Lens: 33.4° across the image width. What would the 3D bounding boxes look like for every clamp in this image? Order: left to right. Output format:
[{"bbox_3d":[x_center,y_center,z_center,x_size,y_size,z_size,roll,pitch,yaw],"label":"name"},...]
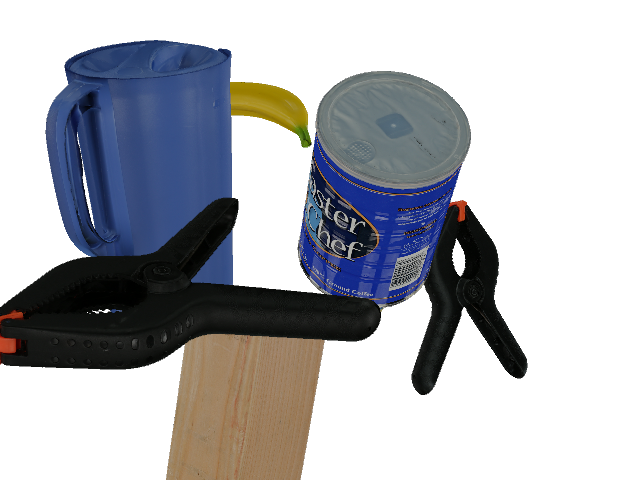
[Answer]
[{"bbox_3d":[-0.093,0.027,0.620,0.209,0.036,0.165,-10,31,-28],"label":"clamp"},{"bbox_3d":[0.118,0.054,0.943,0.120,0.171,0.039,-15,0,-35],"label":"clamp"}]

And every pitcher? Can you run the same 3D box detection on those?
[{"bbox_3d":[-0.141,-0.038,0.893,0.149,0.243,0.145,-6,23,-9],"label":"pitcher"}]

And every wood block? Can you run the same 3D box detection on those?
[{"bbox_3d":[-0.070,0.162,0.954,0.090,0.206,0.090,20,17,37],"label":"wood block"}]

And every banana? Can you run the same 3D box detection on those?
[{"bbox_3d":[-0.094,-0.147,1.173,0.198,0.037,0.069,9,45,18],"label":"banana"}]

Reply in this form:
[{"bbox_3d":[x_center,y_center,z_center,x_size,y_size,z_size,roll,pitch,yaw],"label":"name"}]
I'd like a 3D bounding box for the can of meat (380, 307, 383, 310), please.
[{"bbox_3d":[0.036,0.028,1.225,0.057,0.084,0.102,-14,38,-19],"label":"can of meat"}]

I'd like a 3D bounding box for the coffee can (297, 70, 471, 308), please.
[{"bbox_3d":[0.041,-0.033,0.752,0.102,0.103,0.140,0,-38,-8],"label":"coffee can"}]
